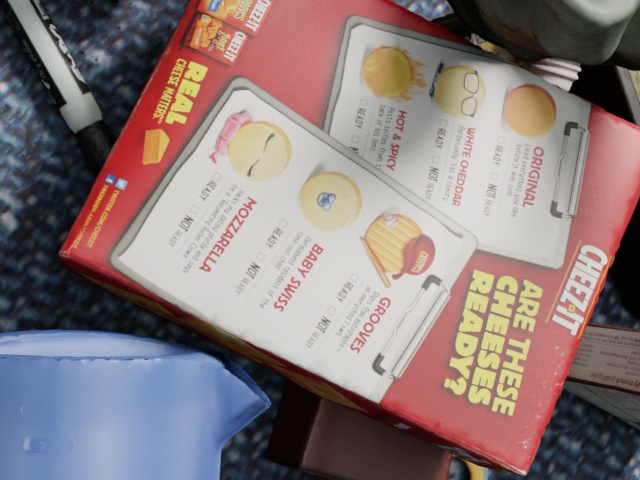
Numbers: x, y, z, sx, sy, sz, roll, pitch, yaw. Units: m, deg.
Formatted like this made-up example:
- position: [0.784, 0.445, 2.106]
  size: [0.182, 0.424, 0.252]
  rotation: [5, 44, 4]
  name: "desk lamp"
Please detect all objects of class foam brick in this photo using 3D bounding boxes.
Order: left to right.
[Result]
- position: [0.021, 0.096, 0.529]
  size: [0.078, 0.053, 0.051]
  rotation: [20, 78, -20]
  name: "foam brick"

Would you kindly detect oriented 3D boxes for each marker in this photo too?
- position: [-0.126, -0.082, 0.507]
  size: [0.020, 0.020, 0.121]
  rotation: [-30, 96, -21]
  name: "marker"

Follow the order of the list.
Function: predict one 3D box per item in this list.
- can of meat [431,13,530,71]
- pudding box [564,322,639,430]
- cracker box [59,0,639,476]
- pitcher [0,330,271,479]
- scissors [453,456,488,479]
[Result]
- position: [0.071, -0.074, 0.563]
  size: [0.102, 0.058, 0.084]
  rotation: [-22, 95, -22]
  name: "can of meat"
- position: [0.180, 0.078, 0.560]
  size: [0.090, 0.114, 0.039]
  rotation: [29, 79, -17]
  name: "pudding box"
- position: [0.018, -0.015, 0.477]
  size: [0.213, 0.072, 0.164]
  rotation: [26, 79, -5]
  name: "cracker box"
- position: [-0.117, 0.158, 0.437]
  size: [0.144, 0.149, 0.243]
  rotation: [5, 86, -43]
  name: "pitcher"
- position: [0.039, 0.181, 0.546]
  size: [0.201, 0.016, 0.096]
  rotation: [-34, 100, -22]
  name: "scissors"
